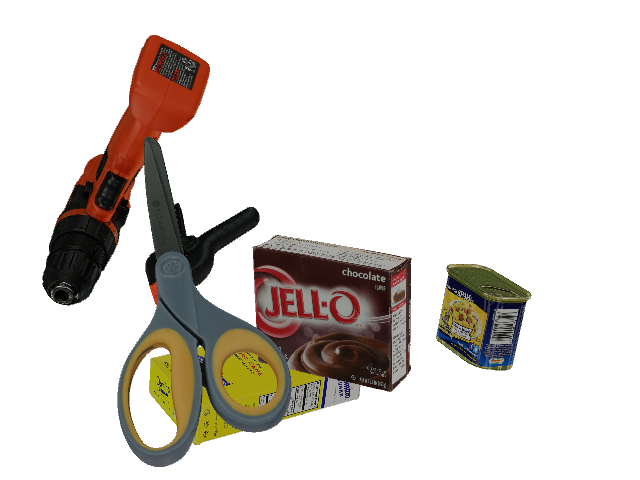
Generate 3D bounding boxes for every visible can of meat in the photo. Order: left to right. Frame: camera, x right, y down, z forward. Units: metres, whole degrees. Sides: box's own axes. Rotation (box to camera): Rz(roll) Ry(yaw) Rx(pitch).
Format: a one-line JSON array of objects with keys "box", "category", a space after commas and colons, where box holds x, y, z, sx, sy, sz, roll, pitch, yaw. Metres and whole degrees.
[{"box": [0.170, 0.081, 1.134, 0.057, 0.084, 0.102, 0, 18, -27], "category": "can of meat"}]

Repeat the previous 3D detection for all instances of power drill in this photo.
[{"box": [-0.159, -0.058, 0.852, 0.057, 0.188, 0.184, 27, 33, -17], "category": "power drill"}]

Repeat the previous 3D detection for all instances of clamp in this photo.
[{"box": [-0.143, 0.010, 1.241, 0.120, 0.039, 0.171, -7, 38, 20], "category": "clamp"}]

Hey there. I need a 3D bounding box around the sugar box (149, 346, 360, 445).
[{"box": [-0.058, 0.127, 0.984, 0.175, 0.048, 0.093, -14, 32, -31], "category": "sugar box"}]

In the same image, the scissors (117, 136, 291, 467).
[{"box": [-0.060, 0.024, 0.569, 0.096, 0.201, 0.016, 2, -34, 2], "category": "scissors"}]

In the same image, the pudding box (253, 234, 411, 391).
[{"box": [0.008, 0.049, 0.753, 0.114, 0.090, 0.039, 8, 22, 27], "category": "pudding box"}]
